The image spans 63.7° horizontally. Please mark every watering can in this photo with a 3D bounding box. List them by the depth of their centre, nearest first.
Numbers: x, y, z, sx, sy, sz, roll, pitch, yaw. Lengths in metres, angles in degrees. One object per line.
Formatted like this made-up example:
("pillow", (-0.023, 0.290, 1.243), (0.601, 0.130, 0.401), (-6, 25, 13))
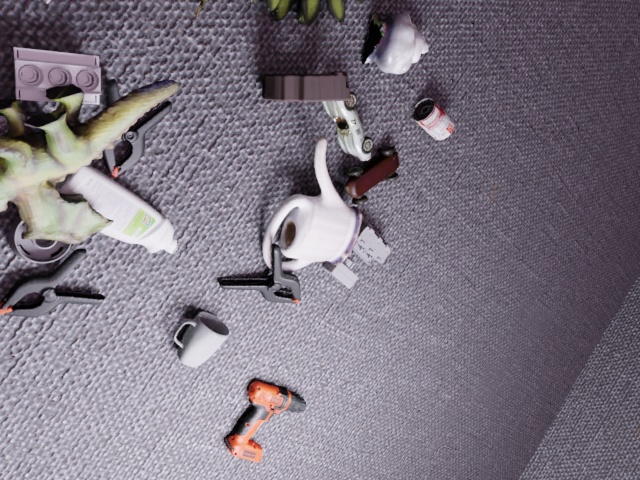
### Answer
("watering can", (0.004, -0.059, 1.168), (0.224, 0.106, 0.342), (11, 119, -35))

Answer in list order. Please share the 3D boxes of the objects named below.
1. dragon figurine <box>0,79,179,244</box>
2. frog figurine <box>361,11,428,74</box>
("dragon figurine", (-0.406, -0.108, 0.827), (0.413, 0.124, 0.237), (-20, 130, -26))
("frog figurine", (0.190, -0.446, 1.176), (0.159, 0.122, 0.138), (4, 85, -24))
